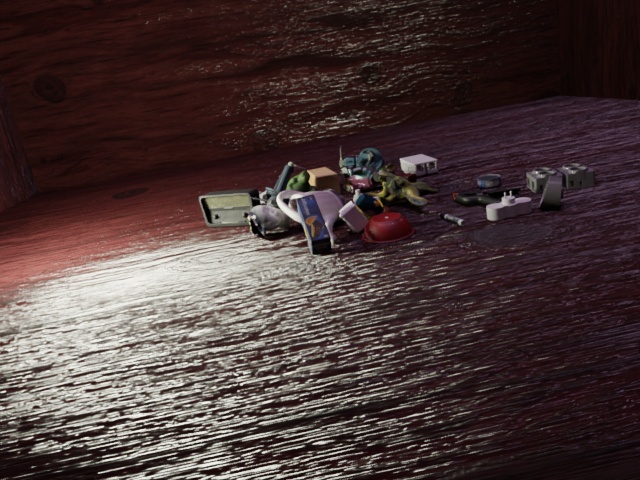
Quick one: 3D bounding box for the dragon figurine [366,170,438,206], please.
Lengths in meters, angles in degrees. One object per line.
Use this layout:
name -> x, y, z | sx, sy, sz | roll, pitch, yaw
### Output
dragon figurine -> 0.328, -0.192, 1.888 | 0.244, 0.120, 0.415 | -11, 25, -31

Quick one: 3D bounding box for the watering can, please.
watering can -> 0.005, -0.086, 1.717 | 0.226, 0.102, 0.352 | -12, 36, -38

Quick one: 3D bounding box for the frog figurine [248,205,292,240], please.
frog figurine -> -0.160, -0.079, 1.763 | 0.161, 0.122, 0.136 | -32, 5, -25
